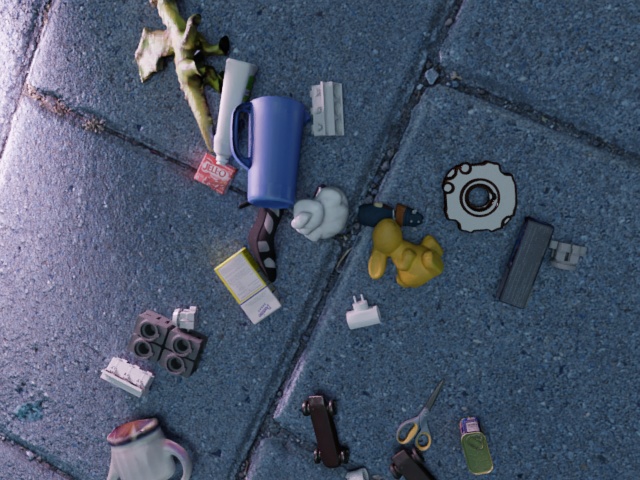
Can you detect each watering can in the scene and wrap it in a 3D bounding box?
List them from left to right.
[{"bbox_3d":[-0.513,0.610,1.400,0.346,0.104,0.224,-19,92,12],"label":"watering can"}]

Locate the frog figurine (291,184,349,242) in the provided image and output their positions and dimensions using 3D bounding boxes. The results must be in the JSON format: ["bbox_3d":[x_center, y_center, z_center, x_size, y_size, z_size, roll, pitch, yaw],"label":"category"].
[{"bbox_3d":[0.004,-0.060,1.201,0.123,0.160,0.136,36,103,3],"label":"frog figurine"}]

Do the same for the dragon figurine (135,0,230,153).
[{"bbox_3d":[-0.354,-0.431,1.277,0.243,0.123,0.406,12,106,27],"label":"dragon figurine"}]
